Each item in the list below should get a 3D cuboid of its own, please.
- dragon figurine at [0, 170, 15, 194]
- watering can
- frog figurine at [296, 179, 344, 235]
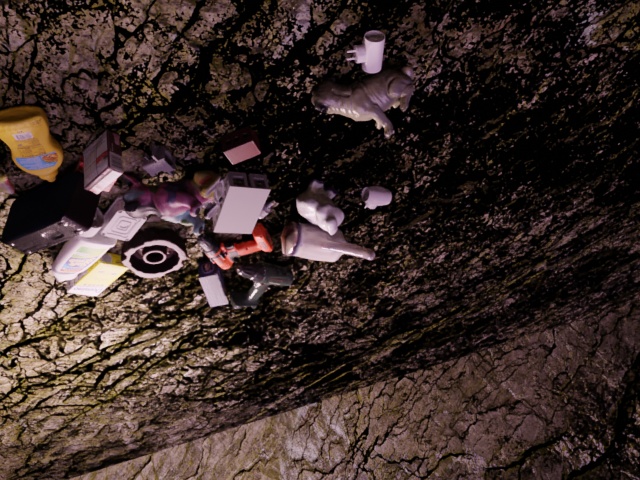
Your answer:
[{"bbox_3d":[-0.796,-0.187,0.980,0.407,0.125,0.239,21,140,-29],"label":"dragon figurine"},{"bbox_3d":[0.010,0.010,1.460,0.224,0.104,0.348,9,-179,-16],"label":"watering can"},{"bbox_3d":[0.004,-0.070,1.400,0.122,0.163,0.135,-19,147,9],"label":"frog figurine"}]
